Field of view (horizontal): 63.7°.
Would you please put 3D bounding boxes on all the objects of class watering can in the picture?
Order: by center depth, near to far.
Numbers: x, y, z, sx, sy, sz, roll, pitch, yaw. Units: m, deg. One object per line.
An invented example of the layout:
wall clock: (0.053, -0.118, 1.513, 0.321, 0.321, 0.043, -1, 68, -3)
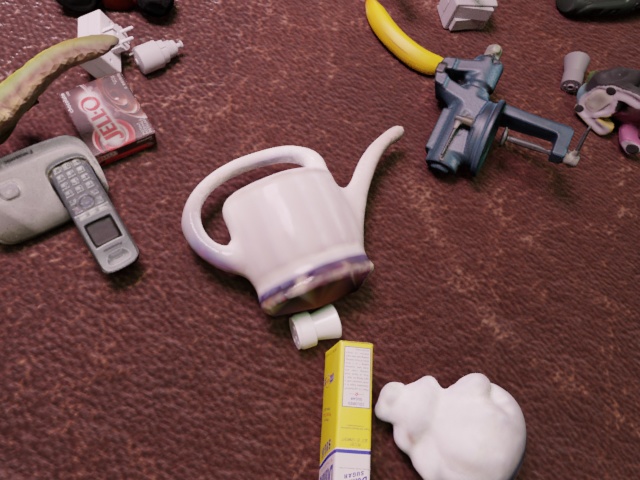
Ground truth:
watering can: (0.002, -0.034, 0.677, 0.350, 0.102, 0.227, -19, 73, -19)

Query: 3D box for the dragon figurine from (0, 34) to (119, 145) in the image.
dragon figurine: (-0.411, -0.091, 0.552, 0.409, 0.120, 0.248, -17, 53, 13)

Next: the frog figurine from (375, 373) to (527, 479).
frog figurine: (0.151, 0.211, 0.597, 0.159, 0.122, 0.138, 39, 85, -7)
